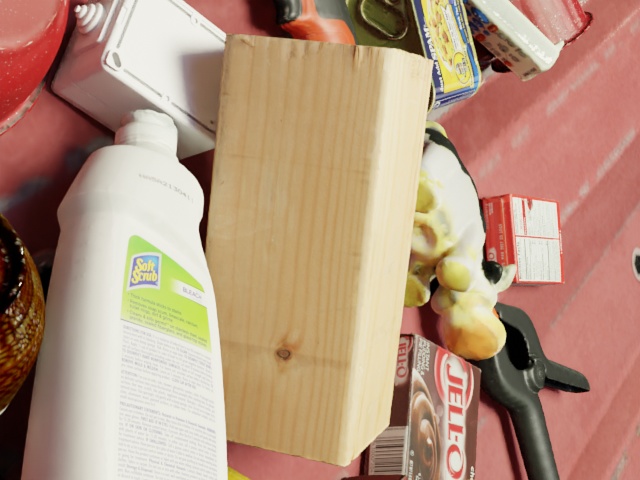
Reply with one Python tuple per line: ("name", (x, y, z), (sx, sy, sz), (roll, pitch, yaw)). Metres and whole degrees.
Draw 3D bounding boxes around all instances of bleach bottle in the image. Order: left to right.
("bleach bottle", (-0.082, 0.058, 0.493), (0.102, 0.068, 0.251), (32, 50, -48))

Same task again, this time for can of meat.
("can of meat", (0.069, -0.141, 0.774), (0.083, 0.058, 0.102), (-24, 102, -52))

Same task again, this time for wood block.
("wood block", (-0.004, 0.001, 0.566), (0.090, 0.091, 0.206), (-17, 115, -71))

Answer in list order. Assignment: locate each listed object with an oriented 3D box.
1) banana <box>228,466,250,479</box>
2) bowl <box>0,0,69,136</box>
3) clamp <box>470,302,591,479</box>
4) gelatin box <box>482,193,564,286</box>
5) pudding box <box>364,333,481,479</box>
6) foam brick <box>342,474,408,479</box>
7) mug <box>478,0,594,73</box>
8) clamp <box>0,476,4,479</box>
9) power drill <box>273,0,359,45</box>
("banana", (0.006, 0.152, 0.596), (0.197, 0.037, 0.069), (17, 81, -19))
("bowl", (-0.168, -0.123, 0.478), (0.161, 0.055, 0.162), (14, 72, -50))
("clamp", (0.161, 0.119, 0.850), (0.171, 0.039, 0.120), (44, 45, -30))
("gelatin box", (0.170, 0.001, 0.892), (0.089, 0.030, 0.073), (3, 82, -51))
("pudding box", (0.073, 0.130, 0.737), (0.089, 0.039, 0.113), (30, 61, -45))
("foam brick", (0.032, 0.193, 0.665), (0.052, 0.051, 0.078), (-30, 106, -48))
("mug", (0.156, -0.190, 0.877), (0.117, 0.093, 0.081), (-36, 110, -9))
("clamp", (-0.130, 0.119, 0.490), (0.164, 0.036, 0.210), (-16, 91, -51))
("power drill", (-0.018, -0.128, 0.662), (0.184, 0.057, 0.187), (-5, 87, -50))
